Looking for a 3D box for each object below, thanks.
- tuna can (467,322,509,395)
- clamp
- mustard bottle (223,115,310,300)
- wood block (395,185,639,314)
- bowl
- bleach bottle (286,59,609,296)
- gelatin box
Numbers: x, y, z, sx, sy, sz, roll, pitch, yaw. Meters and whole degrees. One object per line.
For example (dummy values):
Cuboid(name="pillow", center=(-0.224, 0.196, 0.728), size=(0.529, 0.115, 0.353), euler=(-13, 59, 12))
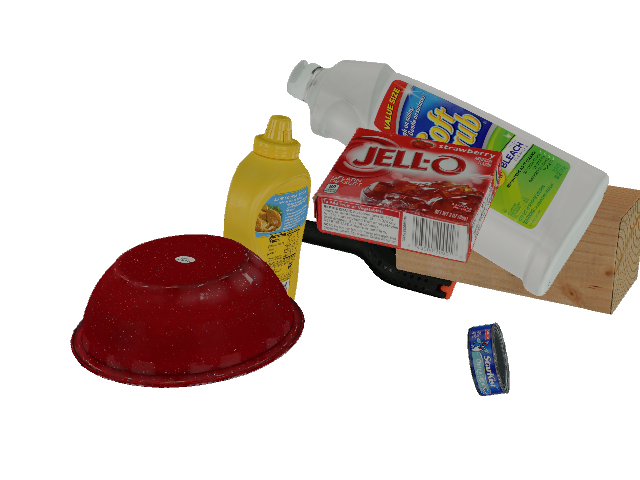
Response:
Cuboid(name="tuna can", center=(0.203, 0.144, 1.286), size=(0.034, 0.086, 0.086), euler=(-10, -3, 17))
Cuboid(name="clamp", center=(0.063, 0.004, 1.244), size=(0.210, 0.036, 0.164), euler=(39, 43, 27))
Cuboid(name="mustard bottle", center=(-0.049, -0.018, 0.958), size=(0.058, 0.192, 0.096), euler=(21, 22, 30))
Cuboid(name="wood block", center=(0.181, -0.009, 0.982), size=(0.206, 0.090, 0.090), euler=(12, 25, 28))
Cuboid(name="bowl", center=(-0.092, 0.038, 0.731), size=(0.162, 0.055, 0.162), euler=(-2, 22, 1))
Cuboid(name="bleach bottle", center=(0.081, -0.063, 0.800), size=(0.251, 0.102, 0.068), euler=(30, -25, 17))
Cuboid(name="gelatin box", center=(0.050, -0.028, 0.598), size=(0.089, 0.030, 0.073), euler=(13, 40, 17))
